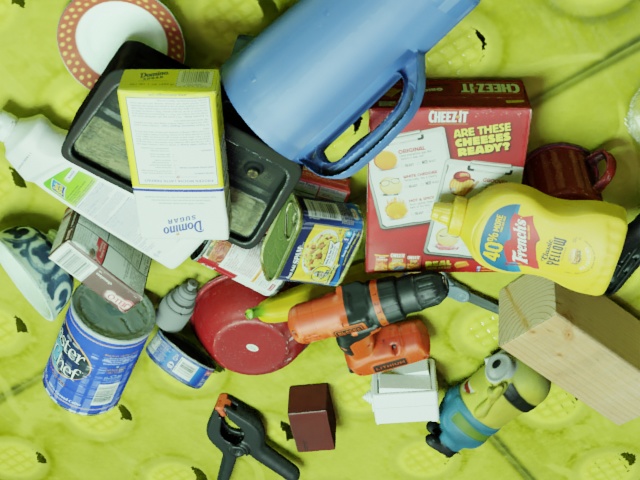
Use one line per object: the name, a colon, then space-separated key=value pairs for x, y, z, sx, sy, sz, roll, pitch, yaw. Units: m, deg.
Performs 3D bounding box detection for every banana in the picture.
banana: x=0.010 y=0.061 z=1.239 sx=0.197 sy=0.069 sz=0.037 roll=-20 pitch=95 yaw=-3

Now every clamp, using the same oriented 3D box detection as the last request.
clamp: x=0.366 y=-0.010 z=1.178 sx=0.210 sy=0.036 sz=0.164 roll=-40 pitch=155 yaw=13
clamp: x=-0.095 y=0.277 z=1.442 sx=0.120 sy=0.039 sz=0.171 roll=-6 pitch=128 yaw=6

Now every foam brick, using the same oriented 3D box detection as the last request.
foam brick: x=-0.010 y=0.233 z=1.396 sx=0.053 sy=0.051 sz=0.078 roll=-6 pitch=128 yaw=7

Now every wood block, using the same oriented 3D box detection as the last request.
wood block: x=0.316 y=0.124 z=1.266 sx=0.206 sy=0.090 sz=0.090 roll=33 pitch=132 yaw=-22

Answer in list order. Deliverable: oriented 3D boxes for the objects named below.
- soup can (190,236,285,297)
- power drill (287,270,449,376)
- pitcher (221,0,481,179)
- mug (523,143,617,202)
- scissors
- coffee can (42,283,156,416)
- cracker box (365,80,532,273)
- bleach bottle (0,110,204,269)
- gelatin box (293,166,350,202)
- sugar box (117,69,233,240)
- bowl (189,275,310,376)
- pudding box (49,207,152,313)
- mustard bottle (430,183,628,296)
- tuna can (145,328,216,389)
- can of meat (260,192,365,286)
soup can: x=-0.087 y=0.014 z=1.216 sx=0.102 sy=0.068 sz=0.069 roll=27 pitch=124 yaw=-19
power drill: x=0.073 y=0.096 z=1.234 sx=0.184 sy=0.057 sz=0.187 roll=-14 pitch=153 yaw=13
pitcher: x=0.037 y=-0.184 z=1.013 sx=0.243 sy=0.145 sz=0.149 roll=-39 pitch=115 yaw=24
mug: x=0.269 y=-0.051 z=1.143 sx=0.093 sy=0.081 sz=0.117 roll=38 pitch=120 yaw=-24
scissors: x=0.150 y=0.071 z=1.285 sx=0.201 sy=0.016 sz=0.096 roll=38 pitch=122 yaw=-24
coffee can: x=-0.268 y=0.129 z=1.292 sx=0.102 sy=0.103 sz=0.140 roll=20 pitch=127 yaw=-13
cracker box: x=0.131 y=-0.065 z=1.144 sx=0.164 sy=0.072 sz=0.214 roll=0 pitch=127 yaw=1
bleach bottle: x=-0.238 y=-0.068 z=1.160 sx=0.250 sy=0.068 sz=0.103 roll=32 pitch=129 yaw=-19
gelatin box: x=-0.014 y=-0.038 z=1.196 sx=0.073 sy=0.030 sz=0.089 roll=15 pitch=125 yaw=-10
sugar box: x=-0.138 y=-0.080 z=1.040 sx=0.093 sy=0.048 sz=0.176 roll=1 pitch=131 yaw=2
bowl: x=-0.083 y=0.114 z=1.304 sx=0.162 sy=0.055 sz=0.162 roll=1 pitch=128 yaw=1
pudding box: x=-0.245 y=0.016 z=1.210 sx=0.039 sy=0.090 sz=0.113 roll=-35 pitch=119 yaw=24
mustard bottle: x=0.208 y=-0.009 z=1.091 sx=0.191 sy=0.058 sz=0.096 roll=14 pitch=124 yaw=6
tuna can: x=-0.171 y=0.145 z=1.308 sx=0.086 sy=0.086 sz=0.034 roll=36 pitch=92 yaw=-23
can of meat: x=-0.008 y=0.001 z=1.161 sx=0.083 sy=0.057 sz=0.102 roll=8 pitch=127 yaw=-25
